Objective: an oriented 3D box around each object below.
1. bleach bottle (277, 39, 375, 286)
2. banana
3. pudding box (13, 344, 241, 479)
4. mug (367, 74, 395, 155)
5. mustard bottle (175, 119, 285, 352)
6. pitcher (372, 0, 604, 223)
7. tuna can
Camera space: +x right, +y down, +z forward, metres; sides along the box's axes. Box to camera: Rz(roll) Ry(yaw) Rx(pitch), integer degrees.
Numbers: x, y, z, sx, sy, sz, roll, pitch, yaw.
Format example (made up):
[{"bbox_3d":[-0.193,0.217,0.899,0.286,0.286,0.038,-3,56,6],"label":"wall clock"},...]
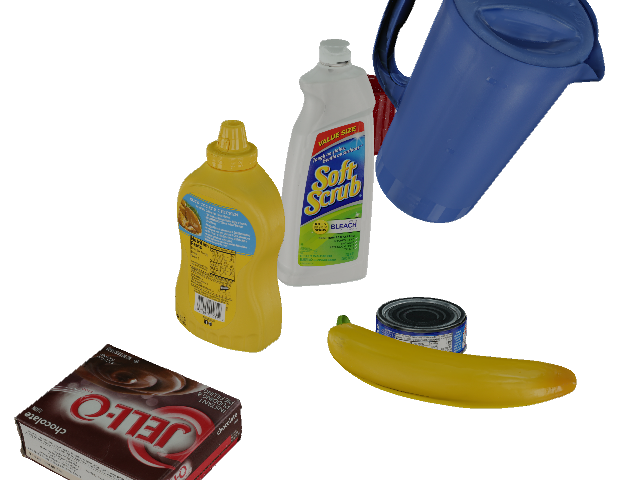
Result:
[{"bbox_3d":[0.004,-0.079,1.089,0.102,0.251,0.068,-4,27,-10],"label":"bleach bottle"},{"bbox_3d":[0.077,0.086,0.755,0.198,0.037,0.069,14,36,32],"label":"banana"},{"bbox_3d":[-0.120,0.119,0.674,0.114,0.039,0.089,17,34,26],"label":"pudding box"},{"bbox_3d":[0.056,-0.157,1.315,0.093,0.081,0.117,17,26,27],"label":"mug"},{"bbox_3d":[-0.075,-0.007,0.883,0.096,0.192,0.058,20,31,30],"label":"mustard bottle"},{"bbox_3d":[0.126,-0.131,0.960,0.144,0.149,0.243,-6,-32,-24],"label":"pitcher"},{"bbox_3d":[0.093,0.082,0.994,0.086,0.034,0.086,-1,18,0],"label":"tuna can"}]
